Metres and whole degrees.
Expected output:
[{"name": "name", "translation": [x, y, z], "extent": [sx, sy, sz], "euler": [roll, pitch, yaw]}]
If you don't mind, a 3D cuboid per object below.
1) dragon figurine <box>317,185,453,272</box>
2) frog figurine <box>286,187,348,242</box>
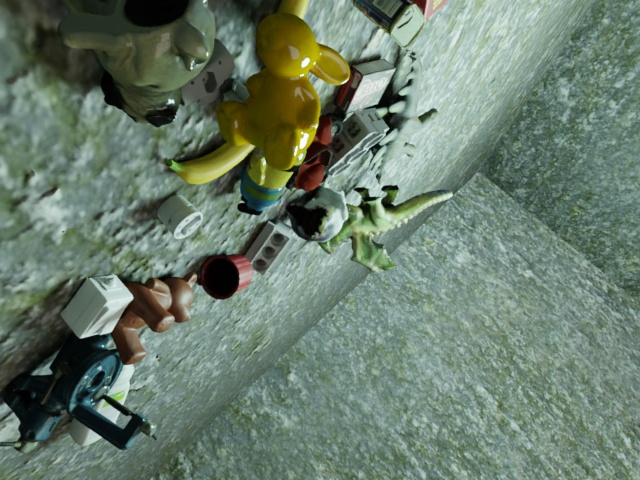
[{"name": "dragon figurine", "translation": [0.172, -0.025, 1.478], "extent": [0.124, 0.410, 0.239], "euler": [-48, 136, -63]}, {"name": "frog figurine", "translation": [0.004, -0.063, 1.256], "extent": [0.136, 0.122, 0.161], "euler": [-17, -173, 23]}]
